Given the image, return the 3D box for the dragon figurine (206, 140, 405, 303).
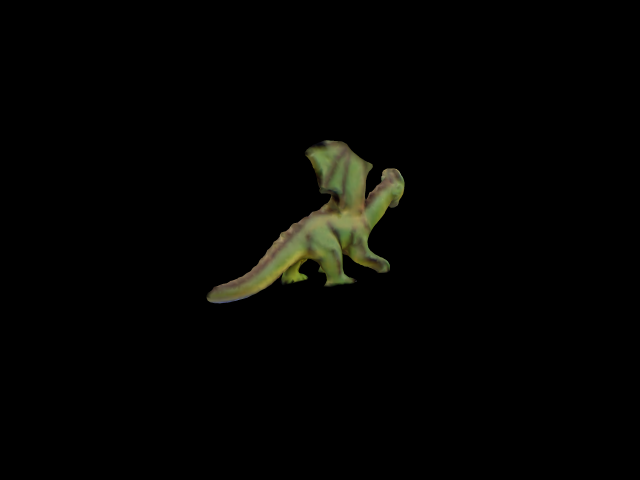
[{"bbox_3d":[0.003,-0.043,0.850,0.412,0.240,0.122,-10,14,-39],"label":"dragon figurine"}]
